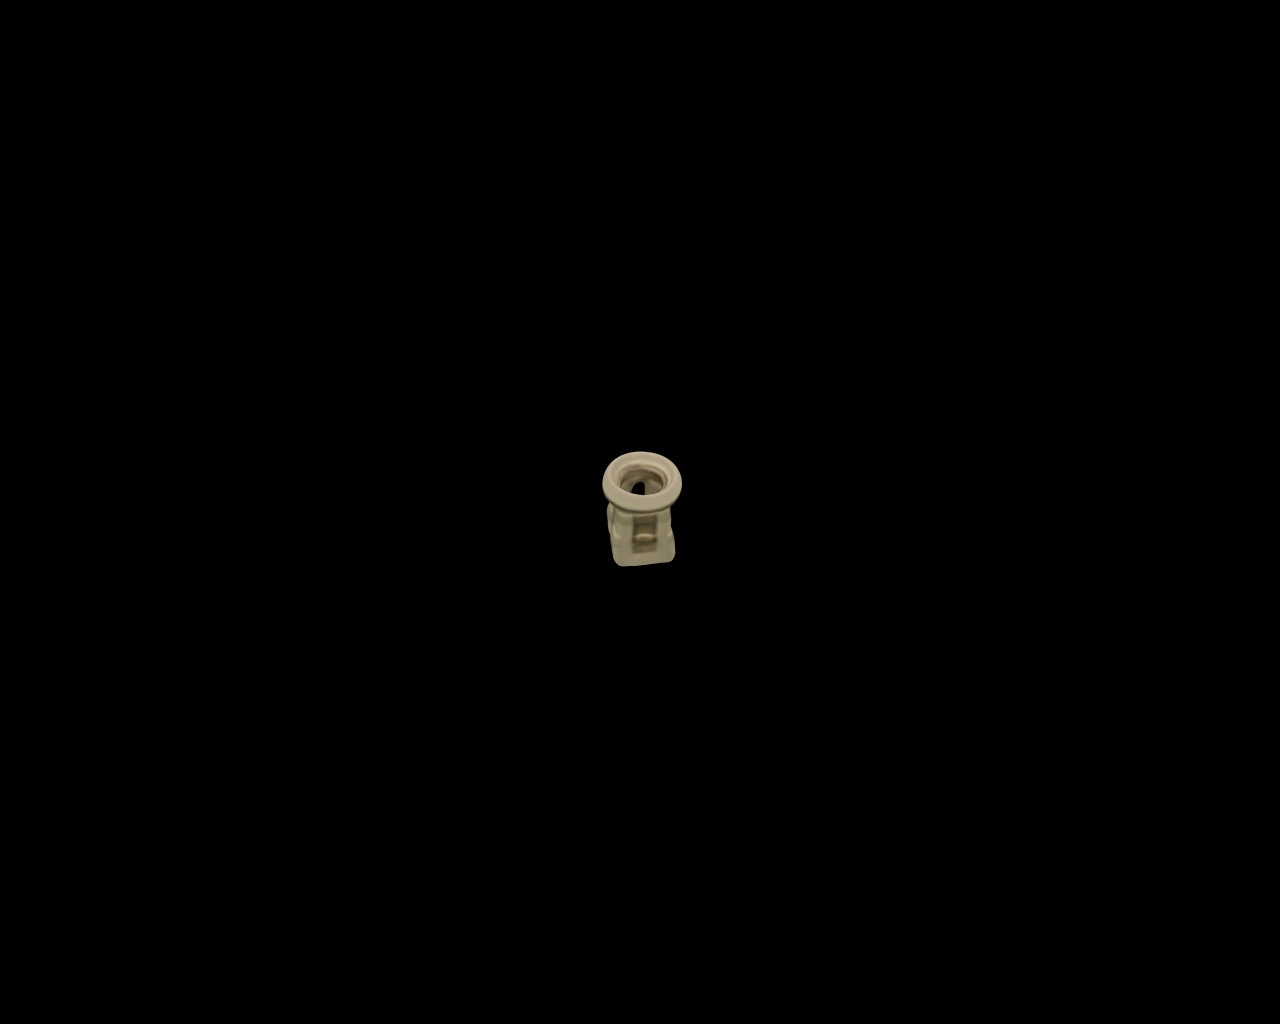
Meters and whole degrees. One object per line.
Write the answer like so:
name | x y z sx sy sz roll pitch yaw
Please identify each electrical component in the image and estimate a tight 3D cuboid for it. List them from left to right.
electrical component | 0.001 -0.003 0.650 0.048 0.055 0.066 -5 40 -6
